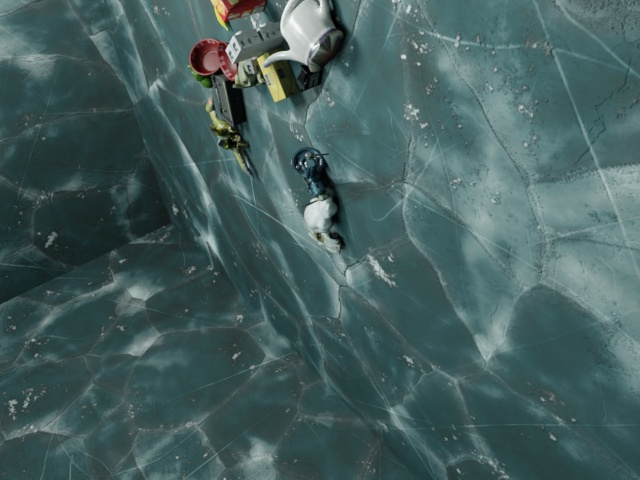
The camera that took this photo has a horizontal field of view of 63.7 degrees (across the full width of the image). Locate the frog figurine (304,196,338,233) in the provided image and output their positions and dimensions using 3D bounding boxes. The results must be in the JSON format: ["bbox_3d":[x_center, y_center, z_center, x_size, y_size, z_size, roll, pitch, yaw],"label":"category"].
[{"bbox_3d":[0.006,-0.100,1.996,0.158,0.123,0.138,131,128,-75],"label":"frog figurine"}]

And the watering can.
[{"bbox_3d":[-0.054,-0.605,1.581,0.227,0.105,0.340,55,137,15],"label":"watering can"}]

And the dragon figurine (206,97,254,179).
[{"bbox_3d":[-0.438,-0.488,2.472,0.403,0.122,0.246,65,173,-25],"label":"dragon figurine"}]
